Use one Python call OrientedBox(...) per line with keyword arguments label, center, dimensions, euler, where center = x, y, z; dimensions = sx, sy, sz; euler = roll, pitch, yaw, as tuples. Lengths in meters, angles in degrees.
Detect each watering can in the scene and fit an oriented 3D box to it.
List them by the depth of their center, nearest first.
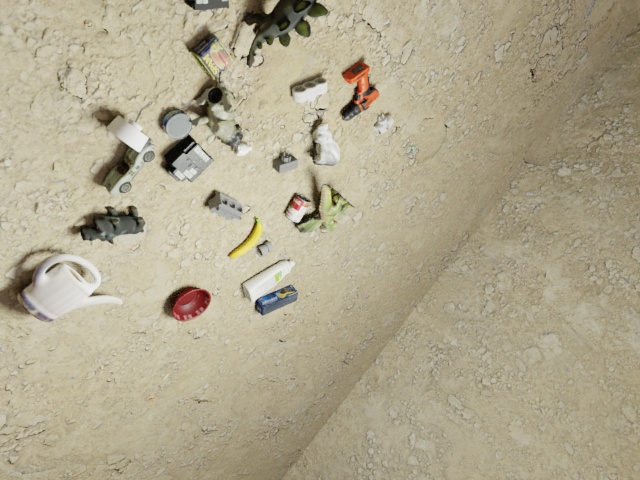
OrientedBox(label="watering can", center=(-0.779, 0.174, 1.607), dimensions=(0.226, 0.105, 0.340), euler=(-38, 145, -13))

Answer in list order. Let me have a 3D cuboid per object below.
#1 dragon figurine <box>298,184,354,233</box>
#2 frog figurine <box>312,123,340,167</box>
OrientedBox(label="dragon figurine", center=(0.007, -0.109, 2.160), dimensions=(0.241, 0.124, 0.407), euler=(-45, 157, 8))
OrientedBox(label="frog figurine", center=(0.027, -0.365, 1.958), dimensions=(0.139, 0.123, 0.157), euler=(-51, 156, -65))
